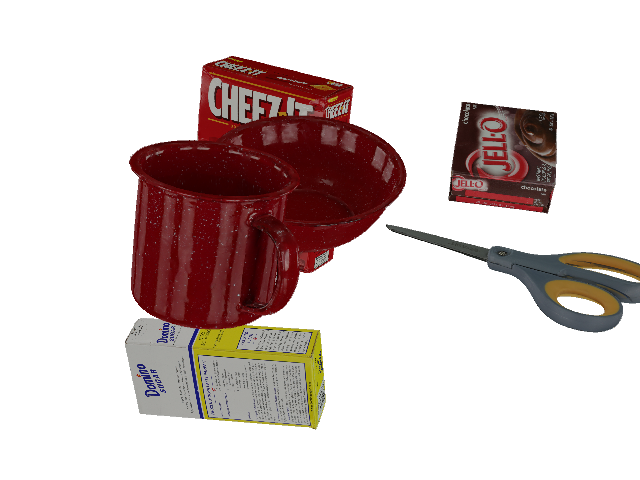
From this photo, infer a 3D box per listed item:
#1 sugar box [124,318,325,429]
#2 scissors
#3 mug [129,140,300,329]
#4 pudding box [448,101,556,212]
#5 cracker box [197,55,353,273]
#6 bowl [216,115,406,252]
[{"bbox_3d":[-0.087,0.123,0.992,0.176,0.093,0.048,5,36,12],"label":"sugar box"},{"bbox_3d":[0.131,0.024,0.748,0.202,0.016,0.096,8,30,18],"label":"scissors"},{"bbox_3d":[-0.054,0.001,0.589,0.117,0.081,0.093,27,28,37],"label":"mug"},{"bbox_3d":[0.165,-0.077,0.965,0.090,0.039,0.113,8,41,6],"label":"pudding box"},{"bbox_3d":[-0.060,-0.086,1.218,0.164,0.214,0.072,18,26,24],"label":"cracker box"},{"bbox_3d":[-0.013,-0.039,0.866,0.162,0.055,0.162,3,36,-2],"label":"bowl"}]
